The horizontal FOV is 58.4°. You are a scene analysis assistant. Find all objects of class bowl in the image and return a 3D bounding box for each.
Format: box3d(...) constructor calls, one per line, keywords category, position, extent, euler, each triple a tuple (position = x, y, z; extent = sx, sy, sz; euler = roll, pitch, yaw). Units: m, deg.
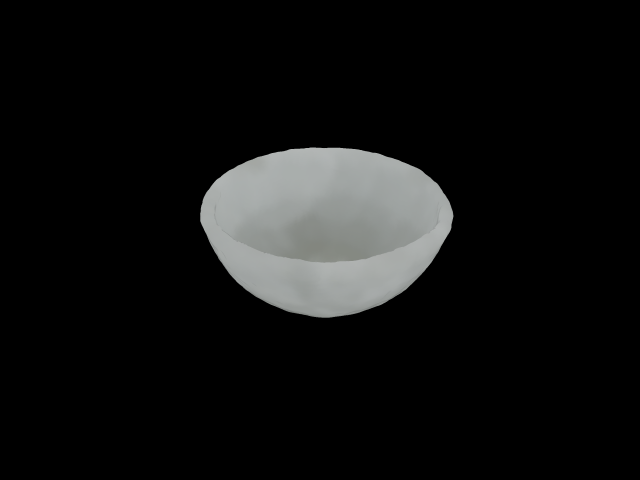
box3d(category="bowl", position=(0.004, 0.001, 0.400), extent=(0.167, 0.075, 0.167), euler=(0, 33, 0))
